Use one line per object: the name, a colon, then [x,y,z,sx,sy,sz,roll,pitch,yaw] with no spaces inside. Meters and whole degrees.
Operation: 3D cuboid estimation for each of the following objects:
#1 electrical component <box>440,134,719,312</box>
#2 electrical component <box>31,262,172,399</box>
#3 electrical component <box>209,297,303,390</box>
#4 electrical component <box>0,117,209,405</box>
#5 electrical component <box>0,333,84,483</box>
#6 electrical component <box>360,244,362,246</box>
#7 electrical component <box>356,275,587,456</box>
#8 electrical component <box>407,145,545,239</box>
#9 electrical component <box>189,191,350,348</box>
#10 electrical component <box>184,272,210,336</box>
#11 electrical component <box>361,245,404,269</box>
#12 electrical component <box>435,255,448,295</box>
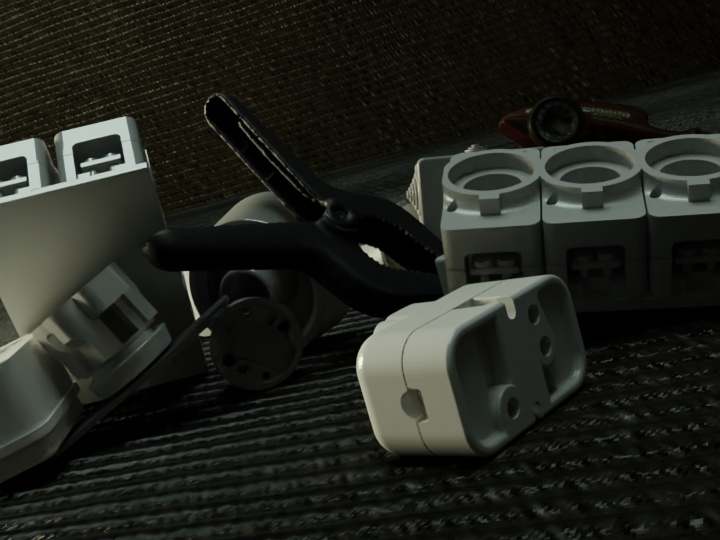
electrical component: [0.122,-0.028,0.564,0.150,0.061,0.089,-3,30,11]
electrical component: [-0.148,0.037,0.624,0.078,0.057,0.058,-31,13,50]
electrical component: [-0.065,0.043,0.659,0.055,0.055,0.047,-17,5,-8]
electrical component: [-0.171,-0.001,0.686,0.105,0.186,0.060,-15,47,-7]
electrical component: [-0.210,0.083,0.615,0.078,0.057,0.113,-27,9,-2]
electrical component: [-0.038,-0.022,0.917,0.096,0.061,0.061,-37,13,-12]
electrical component: [0.046,0.040,0.462,0.059,0.053,0.095,-8,11,43]
electrical component: [0.084,-0.036,0.735,0.100,0.099,0.048,-6,5,-2]
electrical component: [-0.062,0.008,0.716,0.108,0.108,0.060,-12,16,25]
electrical component: [-0.120,0.011,0.887,0.080,0.080,0.051,-8,6,45]
electrical component: [0.000,0.000,0.866,0.065,0.044,0.044,-17,7,25]
electrical component: [0.103,0.000,0.646,0.076,0.047,0.083,-8,11,42]
